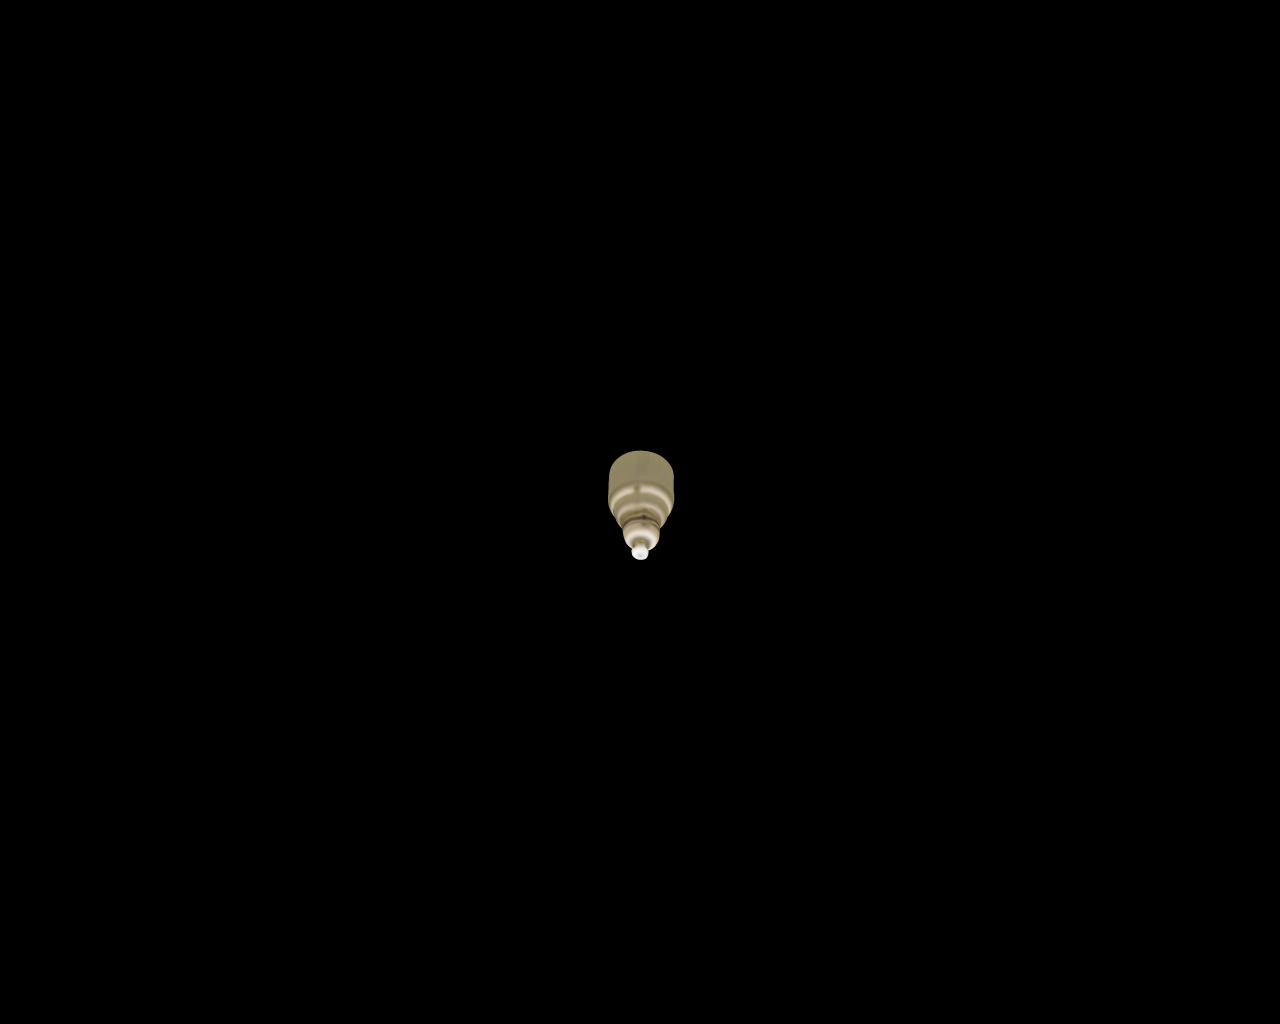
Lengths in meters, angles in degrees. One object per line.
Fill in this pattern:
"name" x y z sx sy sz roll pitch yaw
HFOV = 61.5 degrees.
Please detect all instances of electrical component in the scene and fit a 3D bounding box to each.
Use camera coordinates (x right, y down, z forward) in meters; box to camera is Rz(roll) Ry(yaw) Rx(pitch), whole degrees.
"electrical component" 0.001 -0.003 0.650 0.040 0.078 0.040 0 -44 0
